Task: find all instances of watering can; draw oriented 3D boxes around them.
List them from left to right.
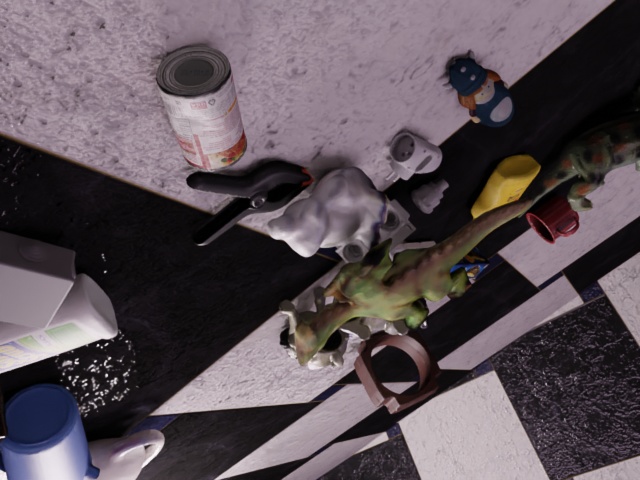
[{"bbox_3d":[-0.481,0.500,1.083,0.344,0.106,0.223,-42,-32,20],"label":"watering can"}]

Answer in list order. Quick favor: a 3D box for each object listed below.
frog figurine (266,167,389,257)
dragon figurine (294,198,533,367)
[{"bbox_3d":[0.002,-0.036,0.707,0.160,0.124,0.135,-5,-20,-14],"label":"frog figurine"},{"bbox_3d":[0.118,0.049,0.748,0.406,0.124,0.242,-43,-24,18],"label":"dragon figurine"}]
